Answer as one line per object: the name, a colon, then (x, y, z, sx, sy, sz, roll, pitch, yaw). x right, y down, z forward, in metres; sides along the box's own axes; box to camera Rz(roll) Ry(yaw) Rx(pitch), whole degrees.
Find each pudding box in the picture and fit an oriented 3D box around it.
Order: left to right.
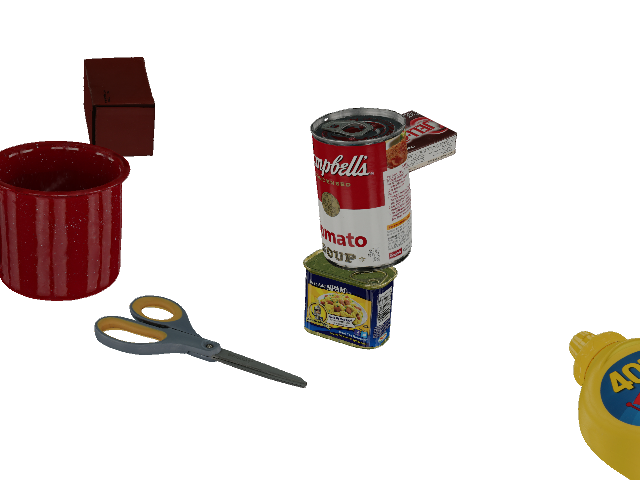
pudding box: (0.115, -0.133, 1.452, 0.113, 0.039, 0.090, -25, 39, -30)

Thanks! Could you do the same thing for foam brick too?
foam brick: (-0.171, -0.113, 0.900, 0.053, 0.051, 0.078, -3, 40, -15)

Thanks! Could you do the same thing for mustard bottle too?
mustard bottle: (0.205, 0.106, 0.609, 0.096, 0.058, 0.192, -17, 31, -17)

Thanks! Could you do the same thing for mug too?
mug: (-0.185, -0.011, 0.706, 0.117, 0.081, 0.093, -10, 29, -29)

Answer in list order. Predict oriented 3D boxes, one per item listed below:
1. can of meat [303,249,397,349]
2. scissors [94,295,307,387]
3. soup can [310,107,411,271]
can of meat: (0.031, 0.065, 1.178, 0.102, 0.084, 0.057, 15, 28, 26)
scissors: (-0.105, 0.089, 0.979, 0.202, 0.016, 0.096, 10, 28, 4)
soup can: (0.031, -0.037, 0.774, 0.068, 0.102, 0.068, -4, 26, 2)
